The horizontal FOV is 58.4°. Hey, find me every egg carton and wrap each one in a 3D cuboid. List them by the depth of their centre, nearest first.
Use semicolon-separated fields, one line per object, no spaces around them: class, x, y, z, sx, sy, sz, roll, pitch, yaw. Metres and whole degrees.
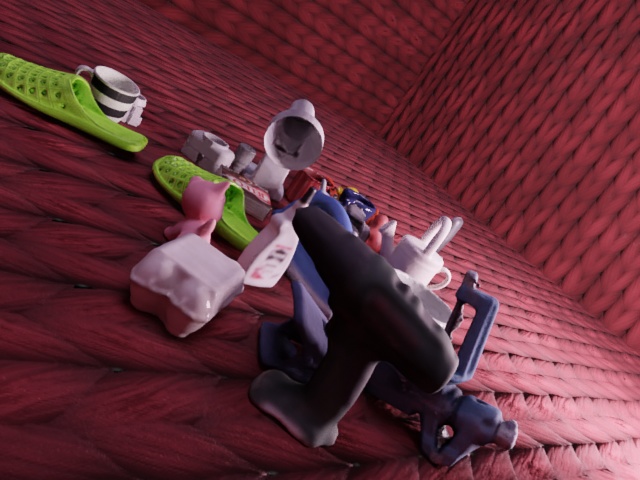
egg carton;-0.154;0.049;0.677;0.107;0.069;0.150;35;17;2

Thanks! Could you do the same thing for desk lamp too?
desk lamp;-0.079;-0.195;1.222;0.118;0.213;0.203;30;18;-16

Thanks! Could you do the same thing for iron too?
iron;0.009;0.003;0.978;0.119;0.141;0.257;22;21;-35

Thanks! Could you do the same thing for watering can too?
watering can;0.195;0.028;1.167;0.173;0.194;0.100;27;19;-24

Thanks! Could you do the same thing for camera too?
camera;0.037;-0.026;1.177;0.143;0.100;0.137;33;17;-7

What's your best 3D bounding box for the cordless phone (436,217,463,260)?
cordless phone;0.247;0.015;1.316;0.094;0.185;0.148;41;18;20

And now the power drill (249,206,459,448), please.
power drill;0.018;0.106;0.609;0.229;0.208;0.076;36;17;5

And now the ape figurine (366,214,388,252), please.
ape figurine;0.128;-0.021;1.346;0.078;0.092;0.076;19;23;-41

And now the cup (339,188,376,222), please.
cup;0.065;-0.059;1.327;0.091;0.095;0.118;41;18;19

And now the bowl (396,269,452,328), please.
bowl;0.163;0.129;1.041;0.168;0.074;0.167;31;17;-11

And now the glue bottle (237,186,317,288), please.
glue bottle;-0.056;-0.007;0.833;0.078;0.173;0.037;12;28;-52

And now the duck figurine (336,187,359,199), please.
duck figurine;0.068;-0.088;1.425;0.104;0.086;0.078;43;19;24

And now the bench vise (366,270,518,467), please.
bench vise;0.180;0.162;0.742;0.207;0.219;0.122;36;17;5

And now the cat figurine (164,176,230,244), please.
cat figurine;-0.165;-0.033;0.795;0.067;0.117;0.127;26;19;-26

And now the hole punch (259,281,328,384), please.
hole punch;-0.014;0.118;0.718;0.101;0.091;0.108;29;18;-18
